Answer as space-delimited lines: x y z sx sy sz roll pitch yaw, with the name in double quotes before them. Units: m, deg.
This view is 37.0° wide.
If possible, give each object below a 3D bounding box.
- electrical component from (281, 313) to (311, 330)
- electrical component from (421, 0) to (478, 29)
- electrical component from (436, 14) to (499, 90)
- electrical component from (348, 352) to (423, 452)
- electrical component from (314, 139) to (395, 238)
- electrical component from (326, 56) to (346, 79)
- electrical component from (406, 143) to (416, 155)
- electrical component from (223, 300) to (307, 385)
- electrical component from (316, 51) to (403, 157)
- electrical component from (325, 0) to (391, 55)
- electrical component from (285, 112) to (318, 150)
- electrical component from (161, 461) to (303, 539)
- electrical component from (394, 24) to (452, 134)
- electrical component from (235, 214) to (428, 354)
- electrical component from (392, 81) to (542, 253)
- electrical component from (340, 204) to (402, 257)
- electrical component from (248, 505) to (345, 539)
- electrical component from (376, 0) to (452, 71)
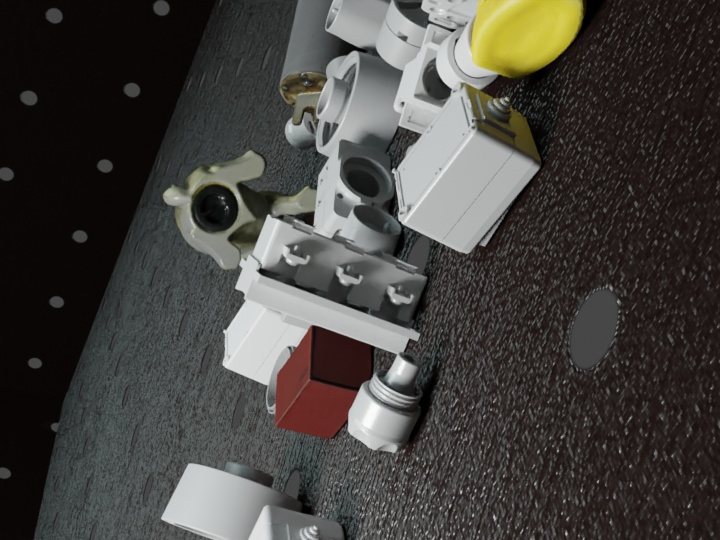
"electrical component" -0.034 0.000 0.952 0.083 0.047 0.075 -92 26 -48
"electrical component" 0.082 -0.217 0.797 0.078 0.058 0.057 176 108 -71
"electrical component" 0.082 -0.151 0.747 0.055 0.045 0.045 159 127 -69
"electrical component" 0.021 0.084 0.703 0.043 0.043 0.062 -115 47 -66
"electrical component" -0.005 -0.062 0.919 0.055 0.050 0.089 126 156 -46
"electrical component" -0.012 -0.177 1.077 0.044 0.044 0.065 127 150 -47
"electrical component" 0.053 -0.069 0.774 0.061 0.035 0.035 -102 34 -55
"electrical component" -0.083 0.055 1.039 0.096 0.061 0.061 -55 22 23
"electrical component" -0.005 -0.149 0.992 0.108 0.060 0.108 -162 90 -73
"electrical component" 0.018 -0.242 0.987 0.044 0.077 0.079 -153 82 -73
"electrical component" -0.057 -0.159 1.201 0.046 0.040 0.040 -21 52 62
"electrical component" -0.098 0.189 0.865 0.108 0.108 0.060 -27 41 67
"electrical component" 0.057 -0.140 0.825 0.064 0.042 0.081 174 113 -75
"electrical component" -0.018 0.008 0.768 0.063 0.121 0.079 -68 17 3
"electrical component" 0.072 -0.067 0.677 0.096 0.061 0.061 -52 24 30
"electrical component" 0.000 0.000 0.852 0.079 0.043 0.077 -100 33 -57
"electrical component" -0.050 0.211 0.761 0.061 0.062 0.096 -106 38 -62
"electrical component" 0.044 -0.199 0.902 0.055 0.055 0.047 -89 20 -44
